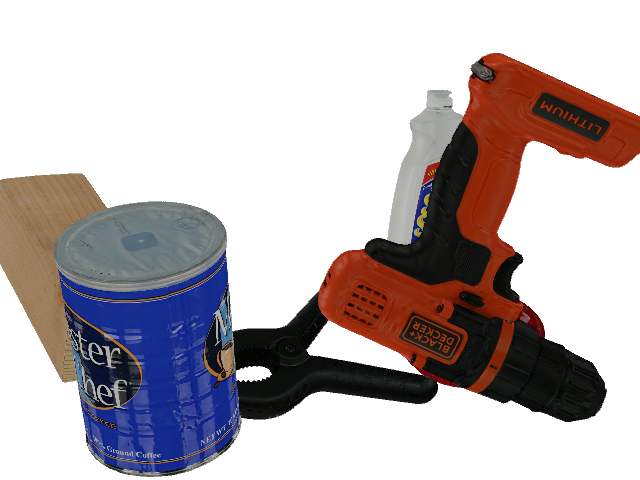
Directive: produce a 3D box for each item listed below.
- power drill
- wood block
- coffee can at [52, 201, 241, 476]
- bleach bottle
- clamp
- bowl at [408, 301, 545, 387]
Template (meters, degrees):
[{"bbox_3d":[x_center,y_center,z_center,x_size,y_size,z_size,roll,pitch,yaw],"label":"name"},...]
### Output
[{"bbox_3d":[0.115,0.001,0.617,0.184,0.188,0.057,24,12,-9],"label":"power drill"},{"bbox_3d":[-0.234,0.028,1.013,0.090,0.091,0.206,-7,37,-33],"label":"wood block"},{"bbox_3d":[-0.105,0.060,0.667,0.103,0.140,0.103,-2,28,1],"label":"coffee can"},{"bbox_3d":[0.129,-0.056,1.298,0.102,0.251,0.068,-3,17,-17],"label":"bleach bottle"},{"bbox_3d":[-0.017,0.107,0.898,0.209,0.036,0.165,-20,43,-28],"label":"clamp"},{"bbox_3d":[0.139,0.100,1.068,0.162,0.055,0.162,5,26,-2],"label":"bowl"}]
